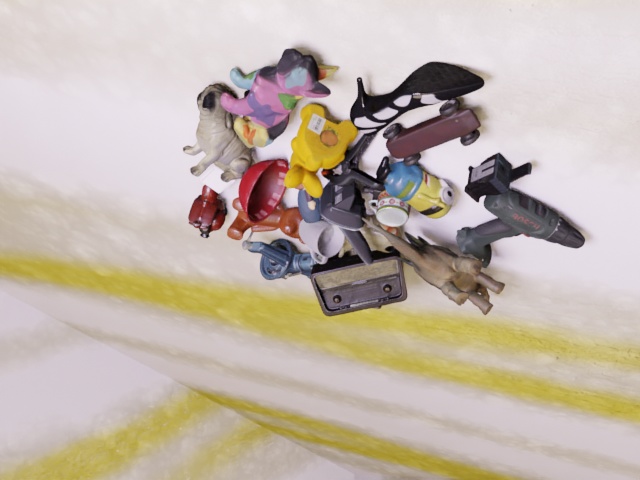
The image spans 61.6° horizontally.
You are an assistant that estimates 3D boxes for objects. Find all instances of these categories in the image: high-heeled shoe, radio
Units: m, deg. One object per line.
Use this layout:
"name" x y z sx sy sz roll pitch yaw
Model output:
"high-heeled shoe" 0.168 -0.237 0.969 0.249 0.086 0.145 8 149 22
"radio" 0.100 0.106 1.354 0.230 0.073 0.131 -12 110 10

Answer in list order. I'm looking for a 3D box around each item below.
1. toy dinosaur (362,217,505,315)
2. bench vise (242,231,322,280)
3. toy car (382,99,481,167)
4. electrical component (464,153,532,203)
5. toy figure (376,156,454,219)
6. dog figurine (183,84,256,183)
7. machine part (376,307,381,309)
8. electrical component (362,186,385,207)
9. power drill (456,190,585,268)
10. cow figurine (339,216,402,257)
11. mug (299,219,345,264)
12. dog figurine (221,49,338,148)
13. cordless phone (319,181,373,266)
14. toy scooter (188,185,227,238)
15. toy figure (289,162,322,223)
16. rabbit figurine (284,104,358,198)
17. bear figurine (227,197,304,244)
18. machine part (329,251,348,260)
"toy dinosaur" 0.272 0.062 1.219 0.470 0.105 0.199 32 180 -44
"bench vise" -0.101 0.050 1.456 0.224 0.129 0.240 5 163 45
"toy car" 0.210 -0.203 1.017 0.202 0.053 0.089 -17 122 47
"electrical component" 0.344 -0.126 1.042 0.047 0.075 0.119 36 147 -25
"toy figure" 0.200 -0.110 1.132 0.180 0.082 0.089 22 158 -13
"dog figurine" -0.193 -0.232 1.151 0.172 0.121 0.190 -5 139 -42
"machine part" 0.097 0.151 1.555 0.243 0.079 0.079 6 144 17
"electrical component" 0.142 -0.097 1.228 0.094 0.021 0.063 13 146 6
"power drill" 0.417 -0.011 1.166 0.232 0.086 0.207 31 149 -17
"cow figurine" 0.104 -0.012 1.319 0.195 0.085 0.127 6 138 17
"mug" -0.003 -0.004 1.290 0.107 0.081 0.109 34 130 49
"dog figurine" -0.066 -0.266 1.018 0.219 0.108 0.191 -2 140 24
"cordless phone" 0.078 -0.042 1.213 0.089 0.147 0.184 -25 119 17
"toy scooter" -0.293 -0.063 1.388 0.075 0.135 0.183 15 147 3
"toy figure" -0.033 -0.115 1.236 0.064 0.058 0.154 8 120 44
"rabbit figurine" -0.011 -0.170 1.110 0.122 0.162 0.173 16 166 -18
"bear figurine" -0.114 -0.046 1.335 0.196 0.132 0.120 22 119 6
"machine part" 0.054 0.047 1.465 0.084 0.039 0.138 17 149 18
